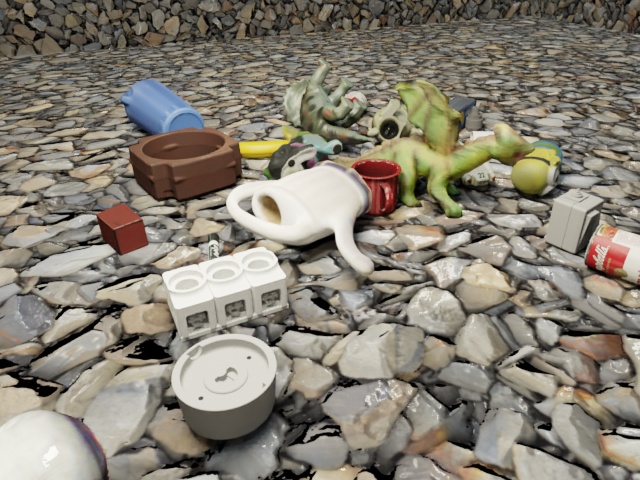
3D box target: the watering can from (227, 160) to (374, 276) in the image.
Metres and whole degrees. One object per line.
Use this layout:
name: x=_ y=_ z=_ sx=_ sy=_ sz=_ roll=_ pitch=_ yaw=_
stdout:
watering can: x=0.003 y=-0.043 z=0.847 sx=0.350 sy=0.102 sz=0.227 roll=25 pitch=38 yaw=38

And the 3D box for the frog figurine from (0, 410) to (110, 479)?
frog figurine: x=-0.255 y=0.218 z=0.406 sx=0.139 sy=0.120 sz=0.161 roll=39 pitch=34 yaw=23

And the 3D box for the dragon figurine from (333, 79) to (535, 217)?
dragon figurine: x=0.183 y=-0.186 z=0.964 sx=0.413 sy=0.237 sz=0.124 roll=20 pitch=41 yaw=29
